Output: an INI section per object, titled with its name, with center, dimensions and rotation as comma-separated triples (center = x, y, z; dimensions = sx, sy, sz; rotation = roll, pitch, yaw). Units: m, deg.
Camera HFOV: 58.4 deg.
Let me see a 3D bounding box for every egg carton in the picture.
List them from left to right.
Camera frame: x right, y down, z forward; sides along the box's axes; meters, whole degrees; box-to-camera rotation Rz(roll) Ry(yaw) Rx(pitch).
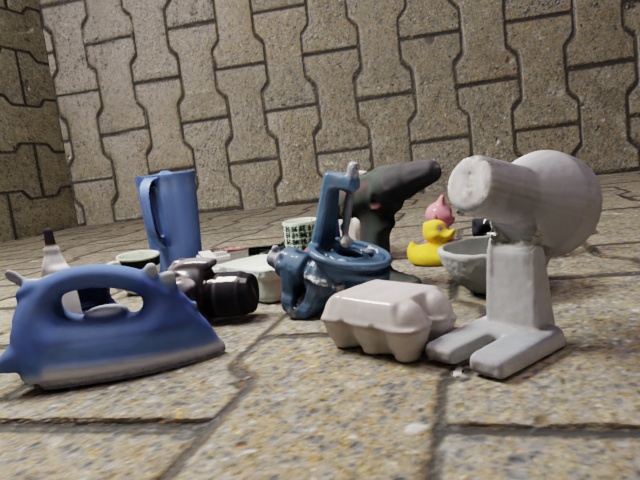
[egg carton]
center = 0.080, 0.092, 0.675
dimensions = 0.107, 0.069, 0.149
rotation = -14, 11, -43

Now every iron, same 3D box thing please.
[iron]
center = -0.255, 0.090, 0.705
dimensions = 0.258, 0.141, 0.118
rotation = -8, 8, -7

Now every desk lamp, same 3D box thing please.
[desk lamp]
center = 0.209, 0.011, 0.616
dimensions = 0.204, 0.213, 0.117
rotation = -13, 11, -39

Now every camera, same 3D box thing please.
[camera]
center = -0.170, 0.078, 0.866
dimensions = 0.136, 0.101, 0.143
rotation = -5, 8, 12

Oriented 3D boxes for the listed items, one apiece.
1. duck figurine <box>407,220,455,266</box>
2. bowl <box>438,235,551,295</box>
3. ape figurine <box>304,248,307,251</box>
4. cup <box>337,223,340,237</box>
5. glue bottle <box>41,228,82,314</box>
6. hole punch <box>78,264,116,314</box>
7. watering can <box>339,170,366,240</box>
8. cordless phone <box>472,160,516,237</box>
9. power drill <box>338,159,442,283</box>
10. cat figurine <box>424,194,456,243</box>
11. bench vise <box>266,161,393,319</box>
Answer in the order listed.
[duck figurine]
center = 0.220, 0.004, 1.118
dimensions = 0.104, 0.086, 0.078
rotation = -3, 9, 27
[bowl]
center = 0.264, 0.041, 0.860
dimensions = 0.167, 0.075, 0.167
rotation = -7, 8, 1
[ape figurine]
center = -0.010, 0.055, 0.929
dimensions = 0.076, 0.092, 0.077
rotation = -9, 8, -14
[cup]
center = 0.052, -0.014, 1.348
dimensions = 0.118, 0.095, 0.091
rotation = -10, 9, -22
[glue bottle]
center = -0.405, 0.067, 0.886
dimensions = 0.077, 0.173, 0.037
rotation = 0, 11, 41
[hole punch]
center = -0.436, 0.091, 1.036
dimensions = 0.109, 0.091, 0.100
rotation = -14, 11, -43
[watering can]
center = 0.087, -0.053, 1.240
dimensions = 0.101, 0.194, 0.172
rotation = -8, 8, -11
[cordless phone]
center = 0.361, -0.059, 1.087
dimensions = 0.147, 0.185, 0.094
rotation = 0, 11, 39
[power drill]
center = 0.109, -0.021, 0.947
dimensions = 0.228, 0.208, 0.076
rotation = 1, 11, 43
[cat figurine]
center = 0.266, -0.042, 1.283
dimensions = 0.067, 0.118, 0.128
rotation = -4, 9, 22
[bench vise]
center = 0.004, 0.005, 0.810
dimensions = 0.207, 0.220, 0.122
rotation = -4, 9, 16
